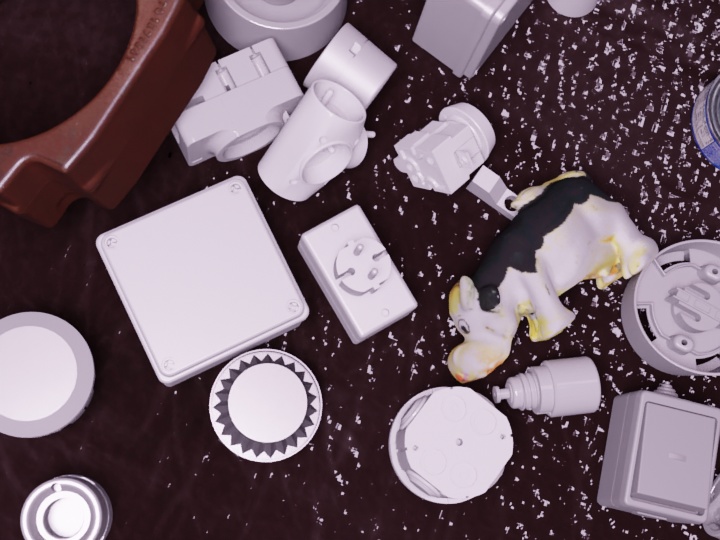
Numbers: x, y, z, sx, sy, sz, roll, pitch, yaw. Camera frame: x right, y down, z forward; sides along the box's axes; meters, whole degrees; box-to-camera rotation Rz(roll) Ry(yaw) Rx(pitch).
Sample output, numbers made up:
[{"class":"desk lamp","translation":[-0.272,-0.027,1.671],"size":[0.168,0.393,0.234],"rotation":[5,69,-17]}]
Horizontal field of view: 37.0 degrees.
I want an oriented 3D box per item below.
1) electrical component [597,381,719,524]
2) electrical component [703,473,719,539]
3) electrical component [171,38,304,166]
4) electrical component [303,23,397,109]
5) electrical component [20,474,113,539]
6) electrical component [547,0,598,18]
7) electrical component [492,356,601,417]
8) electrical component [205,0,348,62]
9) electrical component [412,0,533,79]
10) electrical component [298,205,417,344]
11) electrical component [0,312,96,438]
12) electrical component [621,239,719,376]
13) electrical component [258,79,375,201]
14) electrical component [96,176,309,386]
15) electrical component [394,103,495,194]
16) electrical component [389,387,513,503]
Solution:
[{"class":"electrical component","translation":[0.211,0.124,0.750],"size":[0.062,0.061,0.096],"rotation":[14,77,-5]},{"class":"electrical component","translation":[0.276,0.170,0.754],"size":[0.047,0.055,0.055],"rotation":[26,76,-6]},{"class":"electrical component","translation":[-0.089,-0.114,0.761],"size":[0.089,0.050,0.055],"rotation":[-26,82,-12]},{"class":"electrical component","translation":[-0.006,-0.142,0.778],"size":[0.047,0.055,0.055],"rotation":[36,76,-4]},{"class":"electrical component","translation":[-0.190,0.159,0.693],"size":[0.055,0.047,0.055],"rotation":[2,78,-8]},{"class":"electrical component","translation":[0.170,-0.225,0.813],"size":[0.044,0.065,0.044],"rotation":[2,78,-8]},{"class":"electrical component","translation":[0.133,0.084,0.758],"size":[0.078,0.040,0.040],"rotation":[-5,79,-9]},{"class":"electrical component","translation":[-0.059,-0.213,0.780],"size":[0.108,0.060,0.108],"rotation":[2,78,-8]},{"class":"electrical component","translation":[0.096,-0.209,0.778],"size":[0.056,0.108,0.108],"rotation":[37,76,3]},{"class":"electrical component","translation":[0.000,0.000,0.738],"size":[0.047,0.075,0.083],"rotation":[-29,84,-13]},{"class":"electrical component","translation":[-0.214,0.070,0.706],"size":[0.080,0.051,0.080],"rotation":[2,78,-8]},{"class":"electrical component","translation":[0.241,0.029,0.772],"size":[0.099,0.064,0.099],"rotation":[2,78,-8]},{"class":"electrical component","translation":[-0.021,-0.090,0.759],"size":[0.079,0.077,0.044],"rotation":[-4,52,-47]},{"class":"electrical component","translation":[-0.106,0.009,0.731],"size":[0.109,0.056,0.108],"rotation":[-25,83,-12]},{"class":"electrical component","translation":[0.064,-0.088,0.777],"size":[0.055,0.066,0.048],"rotation":[-41,121,-21]},{"class":"electrical component","translation":[0.062,0.119,0.735],"size":[0.080,0.051,0.080],"rotation":[2,78,-8]}]
